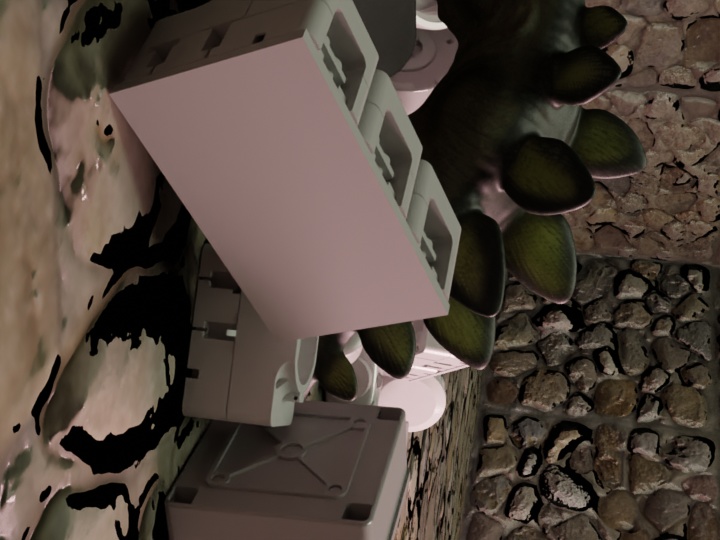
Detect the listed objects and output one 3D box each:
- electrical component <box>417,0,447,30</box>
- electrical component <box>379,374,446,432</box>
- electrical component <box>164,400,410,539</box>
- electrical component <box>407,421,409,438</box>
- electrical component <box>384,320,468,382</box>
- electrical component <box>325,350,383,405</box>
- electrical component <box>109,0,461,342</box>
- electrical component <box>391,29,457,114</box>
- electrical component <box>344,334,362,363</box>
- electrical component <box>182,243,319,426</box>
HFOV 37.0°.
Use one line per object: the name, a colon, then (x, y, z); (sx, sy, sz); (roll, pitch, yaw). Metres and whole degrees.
electrical component: (0.046, -0.215, 0.727); (0.108, 0.060, 0.108); (-21, 124, -35)
electrical component: (0.051, 0.127, 1.140); (0.051, 0.080, 0.080); (-77, 169, -63)
electrical component: (-0.035, 0.119, 0.574); (0.108, 0.109, 0.056); (-64, 155, -63)
electrical component: (0.015, 0.189, 1.050); (0.100, 0.048, 0.099); (42, 54, -77)
electrical component: (0.057, 0.041, 1.016); (0.186, 0.060, 0.105); (145, -45, -71)
electrical component: (-0.007, 0.088, 0.891); (0.079, 0.043, 0.077); (8, 88, -80)
electrical component: (-0.024, -0.046, 0.471); (0.150, 0.089, 0.061); (60, 30, -36)
electrical component: (0.035, -0.157, 0.832); (0.060, 0.108, 0.108); (91, 9, -56)
electrical component: (-0.019, 0.055, 0.812); (0.062, 0.048, 0.048); (92, 8, -60)
electrical component: (-0.054, 0.035, 0.568); (0.050, 0.056, 0.089); (36, 60, -78)
